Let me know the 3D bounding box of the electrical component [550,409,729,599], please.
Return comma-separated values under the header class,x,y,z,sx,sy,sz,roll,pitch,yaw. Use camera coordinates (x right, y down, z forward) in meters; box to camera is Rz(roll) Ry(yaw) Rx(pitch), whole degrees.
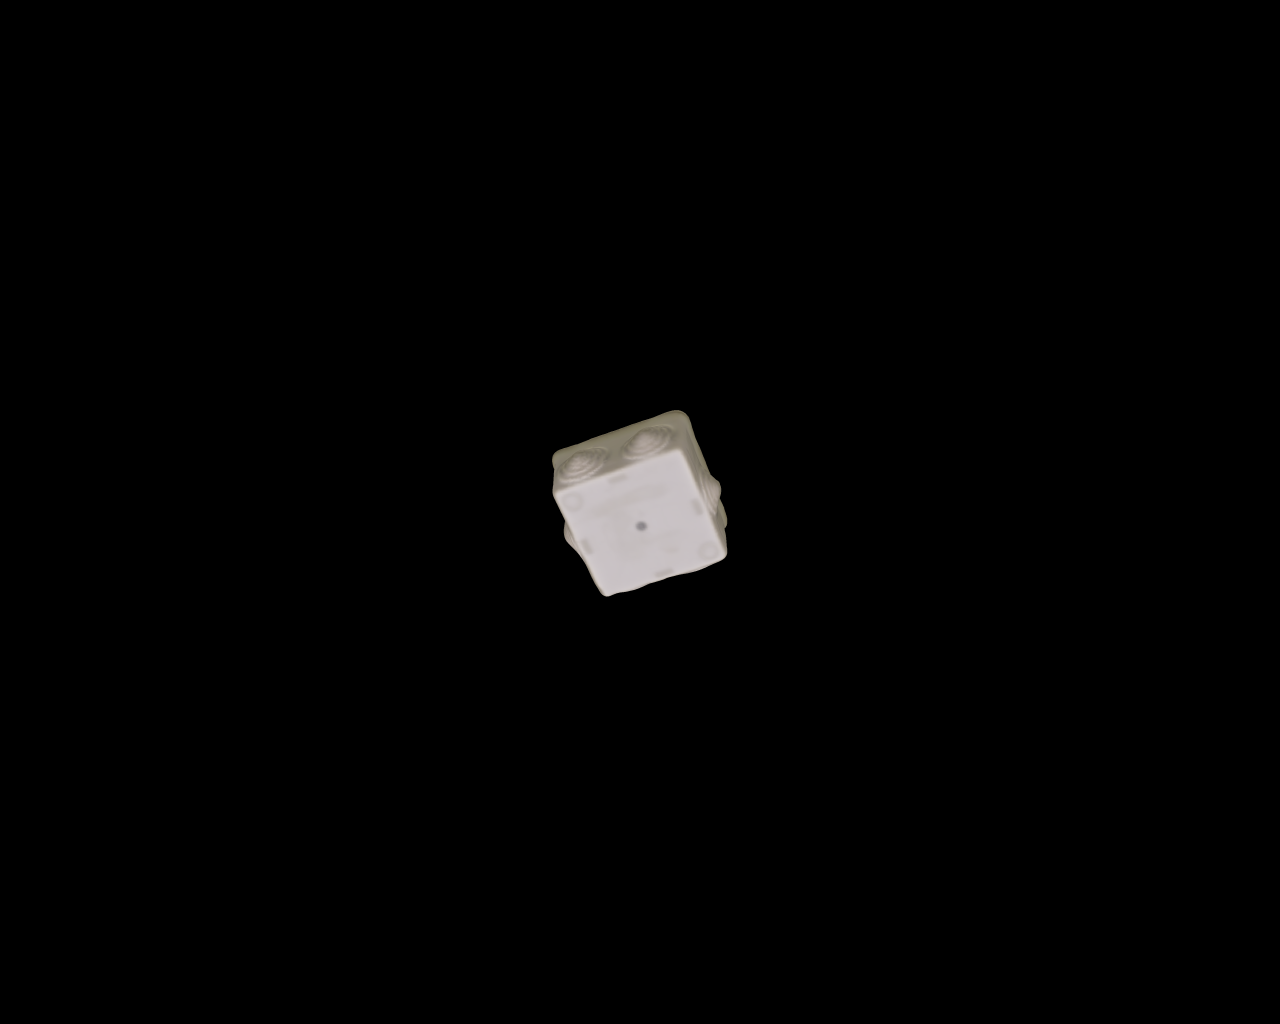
class,x,y,z,sx,sy,sz,roll,pitch,yaw
electrical component,0.001,-0.003,0.650,0.100,0.099,0.048,-18,28,10
